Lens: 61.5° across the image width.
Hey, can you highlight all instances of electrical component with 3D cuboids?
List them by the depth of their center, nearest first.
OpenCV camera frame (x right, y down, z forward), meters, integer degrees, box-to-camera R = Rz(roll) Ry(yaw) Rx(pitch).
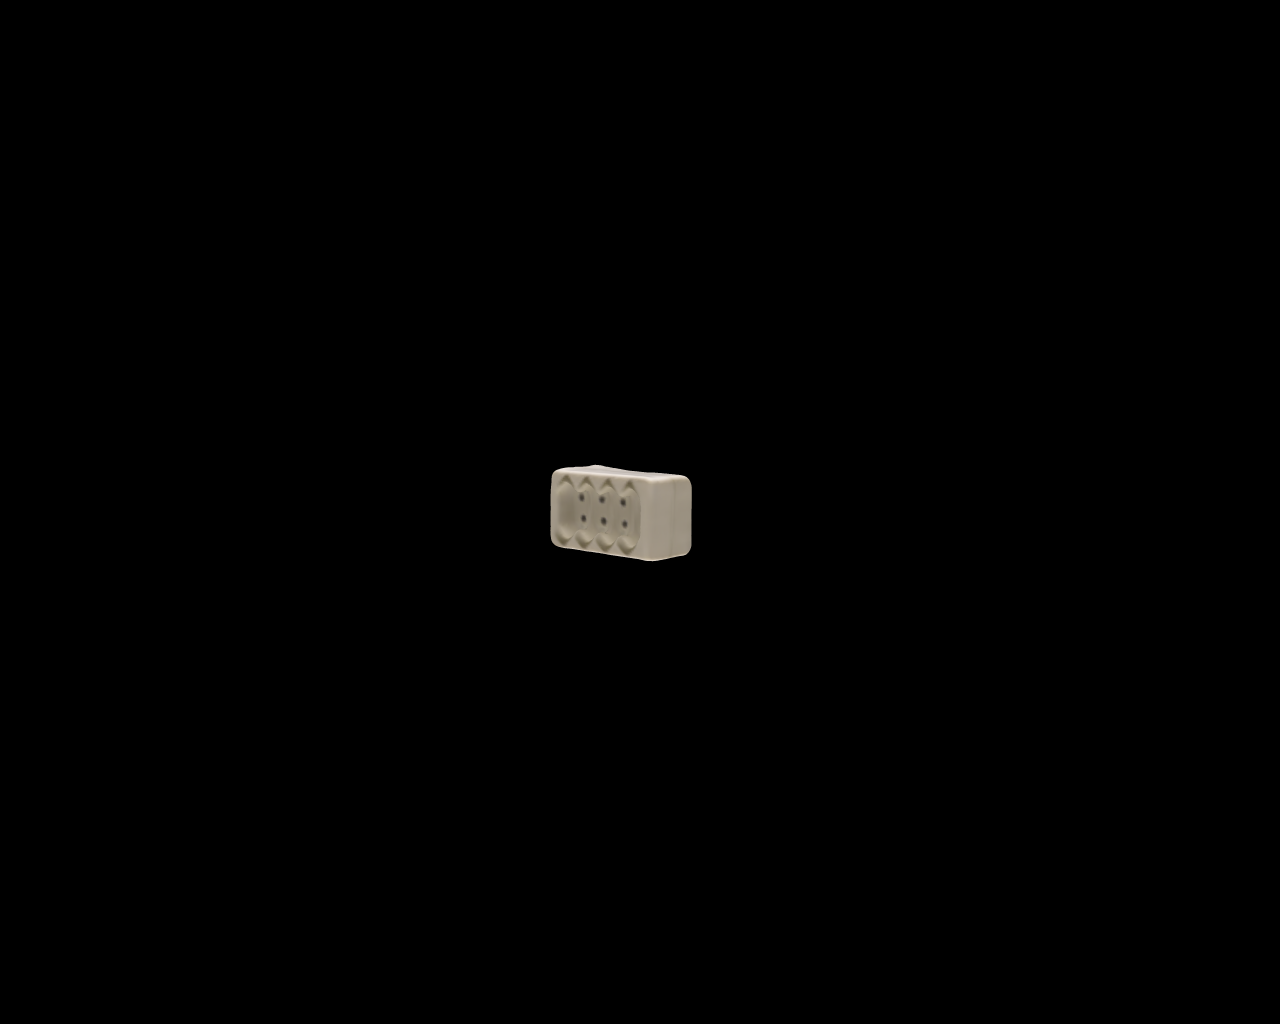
[{"bbox_3d":[0.001,-0.003,0.650,0.083,0.047,0.076,8,12,43],"label":"electrical component"}]
